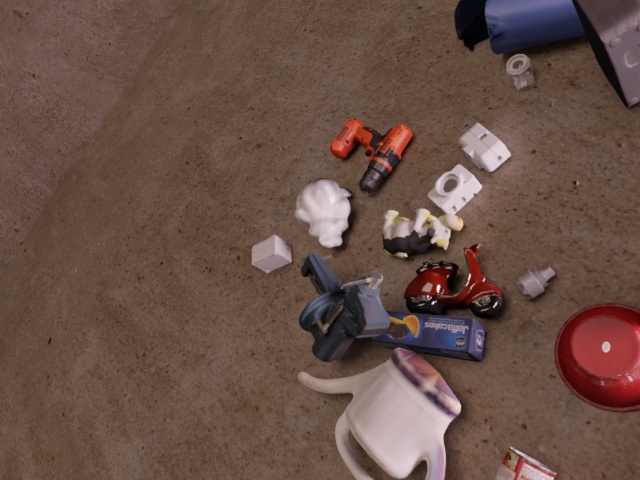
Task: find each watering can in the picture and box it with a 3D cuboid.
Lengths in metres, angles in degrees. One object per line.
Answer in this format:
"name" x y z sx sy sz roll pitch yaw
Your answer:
"watering can" 0.100 0.283 0.899 0.102 0.224 0.353 38 3 -44

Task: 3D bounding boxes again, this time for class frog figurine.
"frog figurine" 0.004 -0.060 1.193 0.137 0.163 0.120 -4 -41 18
